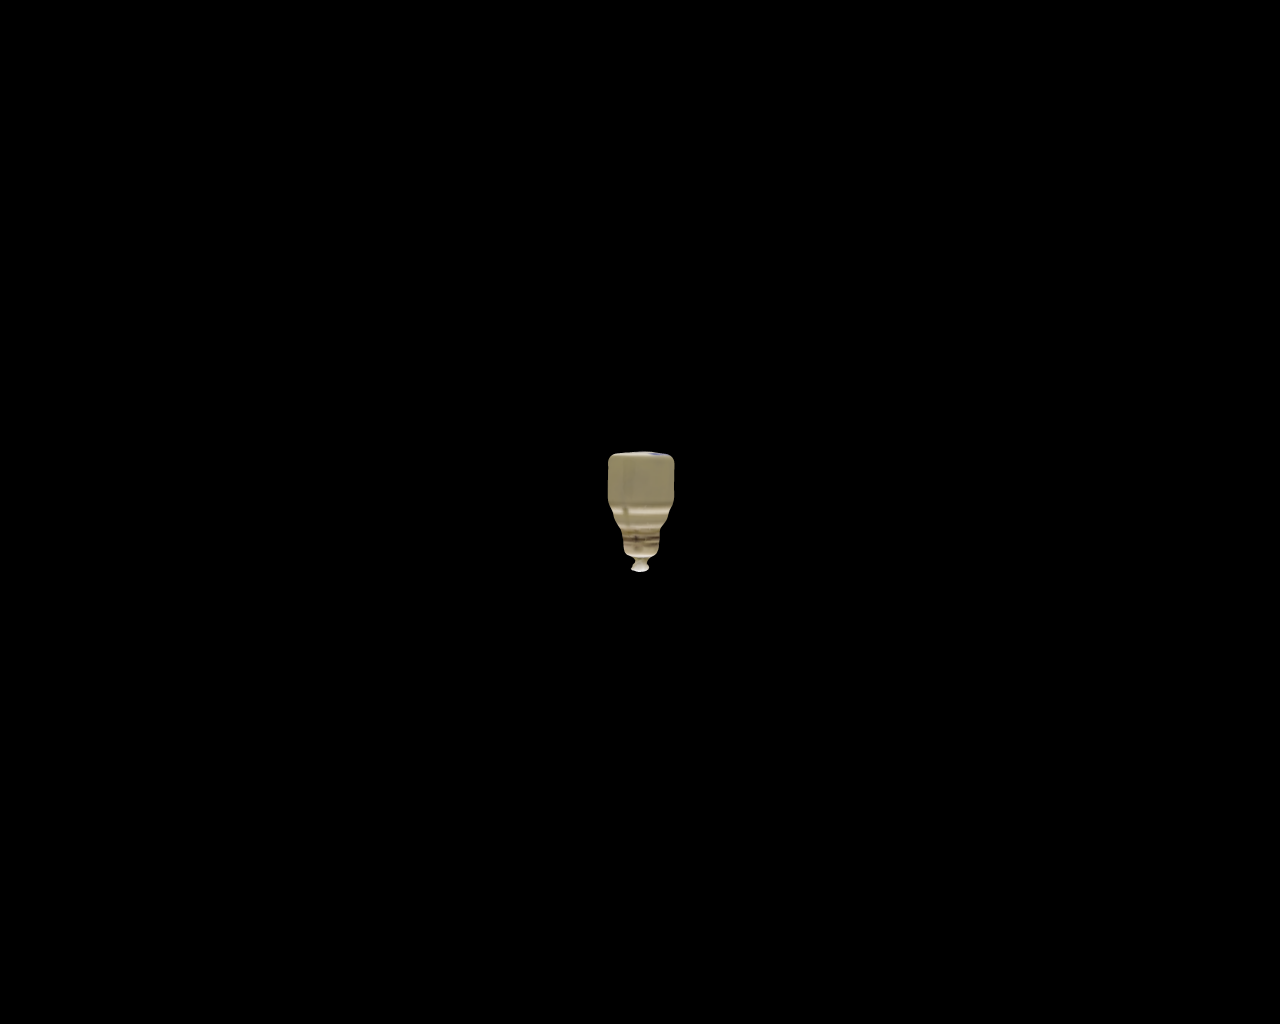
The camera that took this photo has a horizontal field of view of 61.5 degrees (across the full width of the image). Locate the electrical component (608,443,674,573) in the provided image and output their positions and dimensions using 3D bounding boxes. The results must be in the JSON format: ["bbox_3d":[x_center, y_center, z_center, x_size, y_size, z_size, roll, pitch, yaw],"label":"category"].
[{"bbox_3d":[0.001,-0.003,0.650,0.040,0.078,0.040,0,2,0],"label":"electrical component"}]
